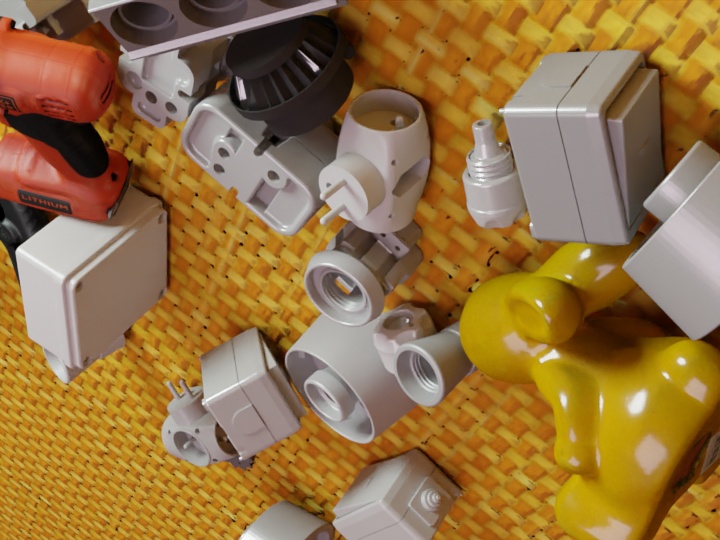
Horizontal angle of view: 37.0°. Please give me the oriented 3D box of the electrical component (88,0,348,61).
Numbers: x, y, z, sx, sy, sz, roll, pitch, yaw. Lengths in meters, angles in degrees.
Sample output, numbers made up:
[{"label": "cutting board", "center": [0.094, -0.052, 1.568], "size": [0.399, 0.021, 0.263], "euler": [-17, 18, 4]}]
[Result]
[{"label": "electrical component", "center": [-0.077, -0.163, 0.571], "size": [0.121, 0.063, 0.078], "euler": [-11, 152, 16]}]

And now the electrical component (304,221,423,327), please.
[{"label": "electrical component", "center": [0.000, 0.000, 0.705], "size": [0.058, 0.057, 0.078], "euler": [44, 141, -4]}]

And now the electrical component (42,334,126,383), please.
[{"label": "electrical component", "center": [-0.242, 0.066, 0.955], "size": [0.044, 0.065, 0.044], "euler": [37, 144, 34]}]

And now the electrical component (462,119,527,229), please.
[{"label": "electrical component", "center": [0.075, -0.056, 0.610], "size": [0.035, 0.035, 0.061], "euler": [8, 128, 34]}]

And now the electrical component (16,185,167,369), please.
[{"label": "electrical component", "center": [-0.203, 0.002, 0.829], "size": [0.056, 0.108, 0.108], "euler": [30, 140, 16]}]

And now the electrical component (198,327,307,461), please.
[{"label": "electrical component", "center": [-0.084, 0.090, 0.842], "size": [0.061, 0.061, 0.096], "euler": [61, -179, -24]}]

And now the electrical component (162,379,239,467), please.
[{"label": "electrical component", "center": [-0.145, 0.130, 0.955], "size": [0.077, 0.044, 0.079], "euler": [-10, 115, 43]}]

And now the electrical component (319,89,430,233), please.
[{"label": "electrical component", "center": [0.003, -0.055, 0.633], "size": [0.043, 0.079, 0.077], "euler": [30, 141, 26]}]

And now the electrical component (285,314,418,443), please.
[{"label": "electrical component", "center": [-0.005, 0.078, 0.796], "size": [0.099, 0.064, 0.099], "euler": [35, 150, 24]}]

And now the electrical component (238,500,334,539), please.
[{"label": "electrical component", "center": [-0.080, 0.262, 0.982], "size": [0.060, 0.108, 0.108], "euler": [30, 141, 22]}]

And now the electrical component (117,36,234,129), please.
[{"label": "electrical component", "center": [-0.110, -0.133, 0.665], "size": [0.058, 0.057, 0.078], "euler": [34, 141, 8]}]

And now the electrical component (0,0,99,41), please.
[{"label": "electrical component", "center": [-0.238, -0.176, 0.724], "size": [0.121, 0.063, 0.078], "euler": [-13, 117, 45]}]

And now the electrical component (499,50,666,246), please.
[{"label": "electrical component", "center": [0.121, -0.057, 0.550], "size": [0.061, 0.061, 0.096], "euler": [6, 130, 36]}]

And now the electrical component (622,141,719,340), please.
[{"label": "electrical component", "center": [0.170, -0.027, 0.507], "size": [0.060, 0.108, 0.108], "euler": [41, 142, 9]}]

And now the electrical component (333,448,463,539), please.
[{"label": "electrical component", "center": [0.030, 0.185, 0.853], "size": [0.061, 0.061, 0.096], "euler": [45, 141, -5]}]

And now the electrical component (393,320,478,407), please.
[{"label": "electrical component", "center": [0.060, 0.056, 0.702], "size": [0.044, 0.065, 0.044], "euler": [28, 131, 38]}]

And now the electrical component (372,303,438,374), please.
[{"label": "electrical component", "center": [0.036, 0.058, 0.741], "size": [0.043, 0.043, 0.062], "euler": [3, 129, 37]}]

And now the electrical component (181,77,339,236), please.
[{"label": "electrical component", "center": [-0.055, -0.077, 0.673], "size": [0.095, 0.059, 0.053], "euler": [41, 141, -1]}]
